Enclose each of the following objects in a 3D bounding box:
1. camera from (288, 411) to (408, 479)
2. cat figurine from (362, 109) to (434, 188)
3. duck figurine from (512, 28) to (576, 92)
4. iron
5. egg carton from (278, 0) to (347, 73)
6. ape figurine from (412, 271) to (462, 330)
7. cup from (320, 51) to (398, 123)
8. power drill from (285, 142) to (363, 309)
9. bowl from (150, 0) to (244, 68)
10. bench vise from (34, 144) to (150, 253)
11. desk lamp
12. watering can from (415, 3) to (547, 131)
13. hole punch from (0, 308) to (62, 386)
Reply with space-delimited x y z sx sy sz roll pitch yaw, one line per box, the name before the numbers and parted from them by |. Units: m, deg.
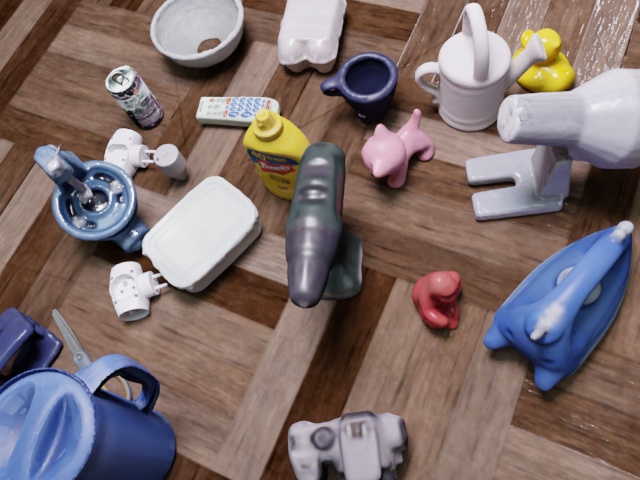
camera | 0.038 0.278 0.673 0.143 0.101 0.137 -10 66 6
cat figurine | 0.107 -0.135 0.828 0.067 0.118 0.128 38 78 23
duck figurine | 0.340 -0.276 0.864 0.077 0.086 0.104 -41 66 -8
iron | 0.317 0.051 0.697 0.118 0.142 0.258 38 78 22
egg carton | -0.013 -0.356 0.972 0.107 0.069 0.150 4 68 12
ape figurine | 0.157 0.070 0.745 0.076 0.092 0.078 38 78 22
cup | 0.064 -0.224 0.887 0.117 0.095 0.091 -9 66 7
power drill | 0.007 0.003 0.737 0.075 0.209 0.229 -2 67 10
bowl | -0.205 -0.362 1.007 0.167 0.075 0.167 -4 66 9
bench vise | -0.365 -0.078 0.834 0.207 0.220 0.121 22 72 18
desk lamp | 0.301 -0.119 0.733 0.203 0.214 0.118 -9 66 7
watering can | 0.226 -0.253 0.815 0.173 0.194 0.100 -26 65 -1
hole punch | -0.451 0.158 0.819 0.101 0.091 0.109 28 75 20
